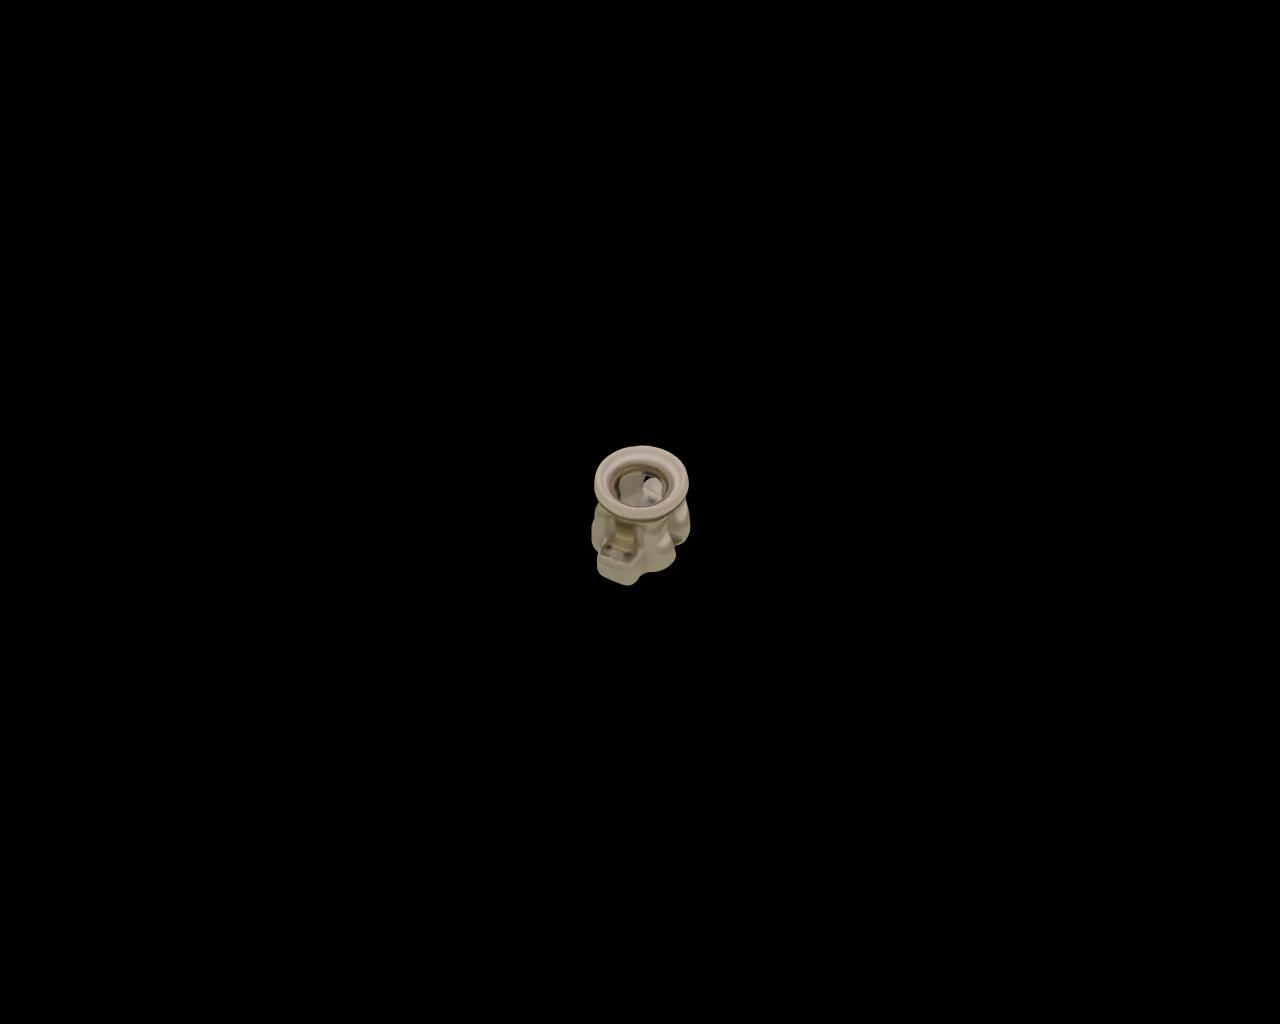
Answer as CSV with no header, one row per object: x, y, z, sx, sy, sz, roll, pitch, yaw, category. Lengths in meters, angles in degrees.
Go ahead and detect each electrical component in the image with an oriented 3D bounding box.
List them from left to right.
0.001,-0.003,0.650,0.058,0.056,0.078,20,50,17,electrical component
